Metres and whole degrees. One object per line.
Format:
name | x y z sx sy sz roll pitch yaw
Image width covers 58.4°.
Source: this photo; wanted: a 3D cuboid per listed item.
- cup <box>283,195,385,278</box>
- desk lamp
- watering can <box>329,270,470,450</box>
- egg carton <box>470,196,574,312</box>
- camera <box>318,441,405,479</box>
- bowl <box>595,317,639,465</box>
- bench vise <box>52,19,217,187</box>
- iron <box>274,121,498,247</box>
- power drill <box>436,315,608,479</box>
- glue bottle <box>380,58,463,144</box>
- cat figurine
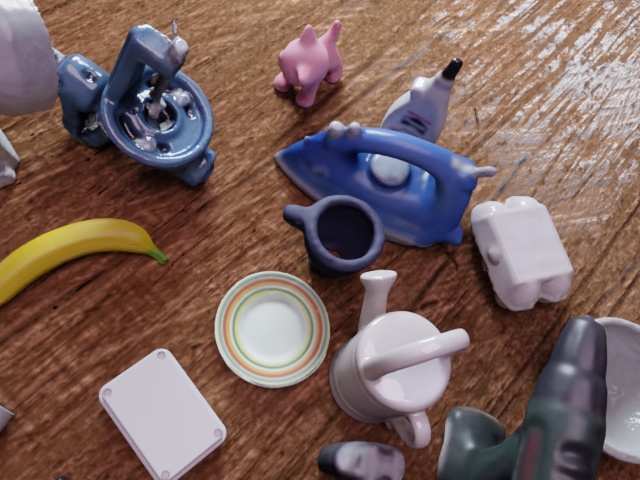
cup | 0.006 0.002 0.662 0.118 0.095 0.092 21 64 -5
desk lamp | -0.357 -0.131 0.554 0.204 0.213 0.118 -32 78 -24
watering can | 0.076 0.117 0.577 0.101 0.194 0.173 -32 79 -24
egg carton | 0.256 0.016 0.739 0.107 0.069 0.150 -11 71 -19
camera | 0.006 0.261 0.549 0.137 0.100 0.143 15 64 -9
bowl | 0.346 0.183 0.690 0.168 0.074 0.167 6 66 -13
bench vise | -0.206 -0.150 0.600 0.207 0.219 0.121 12 65 -10
iron | 0.077 -0.089 0.695 0.258 0.141 0.119 19 64 -7
power drill | 0.197 0.202 0.566 0.075 0.208 0.230 20 64 -6
glue bottle | 0.136 -0.173 0.729 0.078 0.173 0.037 25 63 -3
cat figurine | -0.011 -0.238 0.747 0.067 0.117 0.128 37 63 2
